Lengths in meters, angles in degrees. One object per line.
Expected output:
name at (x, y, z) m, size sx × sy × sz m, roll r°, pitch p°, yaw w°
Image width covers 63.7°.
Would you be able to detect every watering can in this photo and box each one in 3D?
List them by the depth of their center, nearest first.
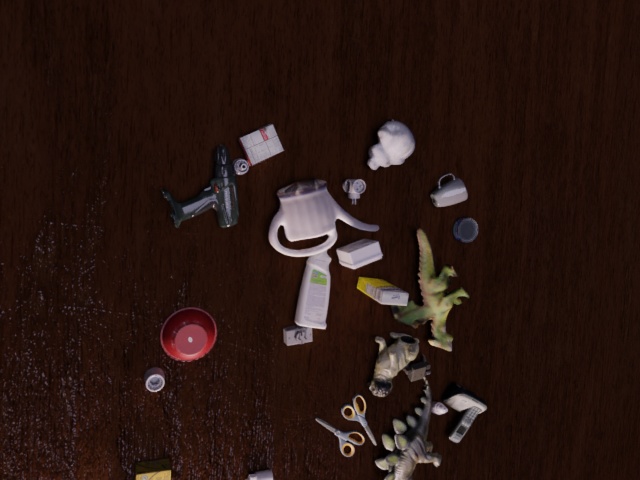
watering can at (0.005, -0.078, 1.550) m, size 0.349 × 0.104 × 0.223 m, roll -15°, pitch 100°, yaw -18°

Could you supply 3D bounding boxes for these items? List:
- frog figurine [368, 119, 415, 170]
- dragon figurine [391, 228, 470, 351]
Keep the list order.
frog figurine at (0.215, -0.291, 1.609) m, size 0.161 × 0.123 × 0.134 m, roll -42°, pitch 129°, yaw -24°
dragon figurine at (0.347, 0.188, 1.720) m, size 0.243 × 0.122 × 0.408 m, roll -34°, pitch 97°, yaw -6°
